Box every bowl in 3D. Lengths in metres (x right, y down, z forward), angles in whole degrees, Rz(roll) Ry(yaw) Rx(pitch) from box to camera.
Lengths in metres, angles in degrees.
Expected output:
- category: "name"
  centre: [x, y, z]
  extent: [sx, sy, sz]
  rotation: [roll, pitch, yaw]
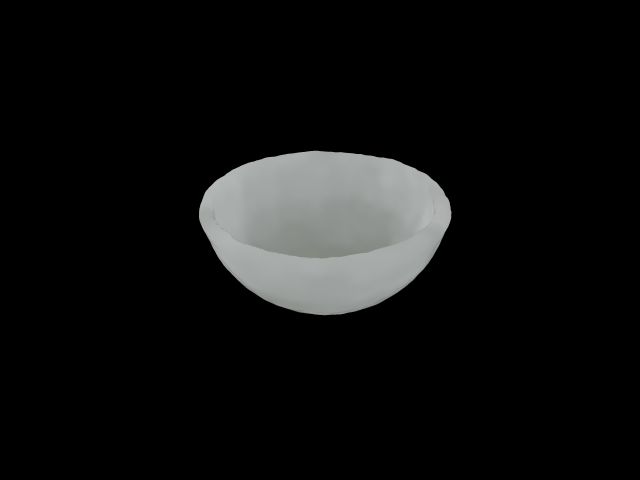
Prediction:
- category: "bowl"
  centre: [0.004, 0.001, 0.400]
  extent: [0.167, 0.075, 0.167]
  rotation: [0, 31, 0]
